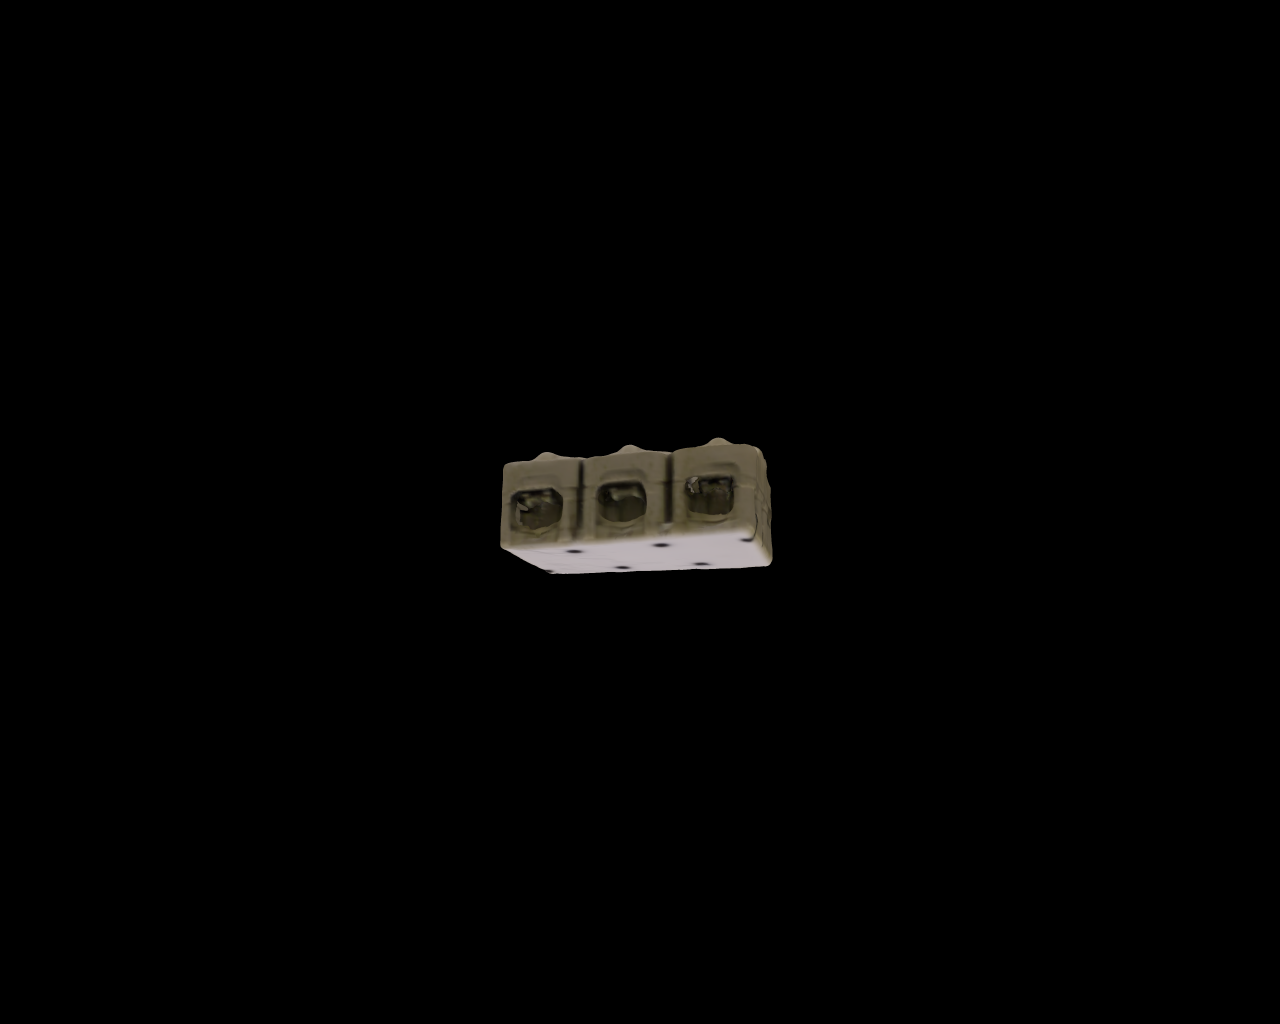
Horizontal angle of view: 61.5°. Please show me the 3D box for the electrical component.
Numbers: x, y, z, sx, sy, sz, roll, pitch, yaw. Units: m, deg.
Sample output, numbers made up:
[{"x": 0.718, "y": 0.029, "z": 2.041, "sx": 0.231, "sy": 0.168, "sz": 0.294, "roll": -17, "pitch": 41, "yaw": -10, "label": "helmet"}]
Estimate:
[{"x": 0.001, "y": -0.003, "z": 0.650, "sx": 0.150, "sy": 0.062, "sz": 0.089, "roll": -4, "pitch": -15, "yaw": 14, "label": "electrical component"}]
